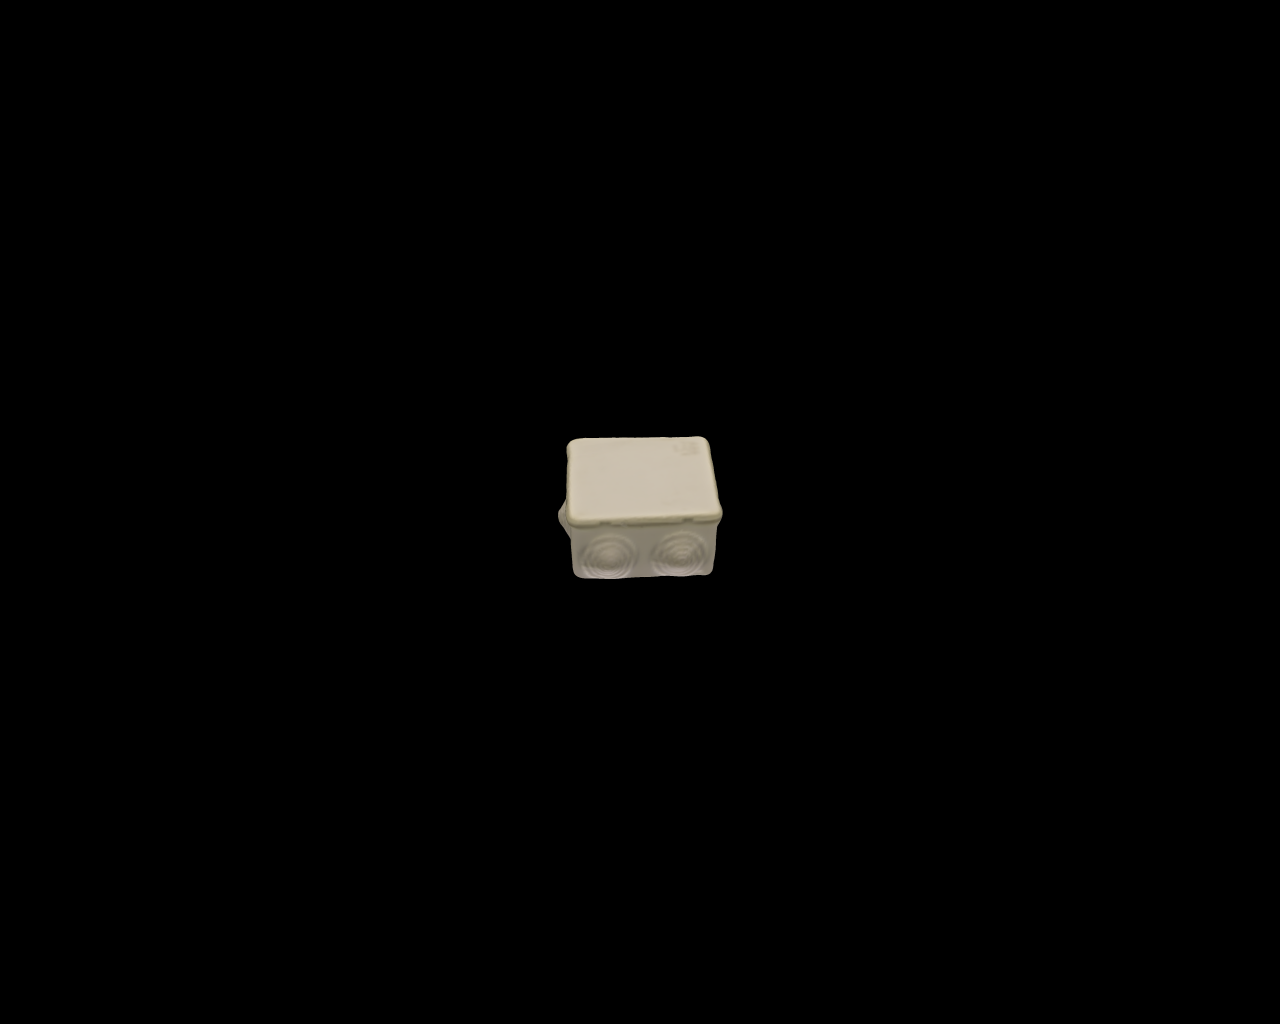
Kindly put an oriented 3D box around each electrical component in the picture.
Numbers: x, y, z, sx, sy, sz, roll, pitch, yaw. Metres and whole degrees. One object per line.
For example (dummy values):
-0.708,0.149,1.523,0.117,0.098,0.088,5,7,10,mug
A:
0.001,-0.003,0.650,0.100,0.048,0.100,-2,36,-2,electrical component
